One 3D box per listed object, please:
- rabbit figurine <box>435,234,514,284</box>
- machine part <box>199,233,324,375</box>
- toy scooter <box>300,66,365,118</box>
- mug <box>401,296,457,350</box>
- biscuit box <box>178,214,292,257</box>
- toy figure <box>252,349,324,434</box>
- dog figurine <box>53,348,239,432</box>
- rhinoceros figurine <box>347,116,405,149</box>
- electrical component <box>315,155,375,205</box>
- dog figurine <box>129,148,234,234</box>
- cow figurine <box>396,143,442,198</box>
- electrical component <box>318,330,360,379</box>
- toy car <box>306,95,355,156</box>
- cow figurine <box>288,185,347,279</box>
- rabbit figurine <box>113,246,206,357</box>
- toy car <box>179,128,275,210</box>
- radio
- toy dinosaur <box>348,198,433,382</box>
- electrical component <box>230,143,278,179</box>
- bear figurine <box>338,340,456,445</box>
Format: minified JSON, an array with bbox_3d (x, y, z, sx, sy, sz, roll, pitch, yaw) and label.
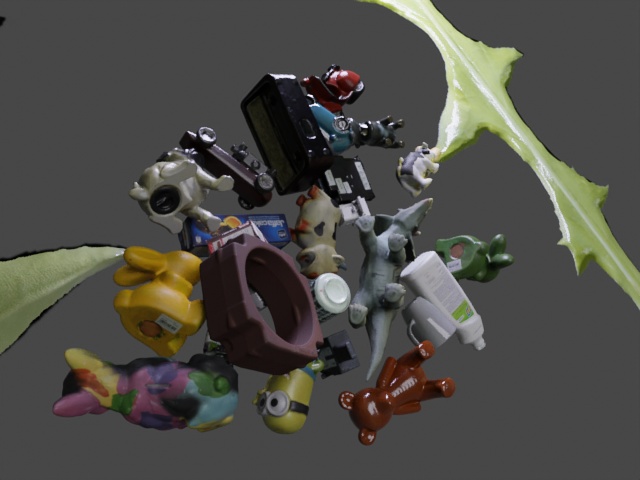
[{"bbox_3d":[0.384,0.046,1.302,0.170,0.159,0.121,24,44,-42],"label":"rabbit figurine"},{"bbox_3d":[-0.093,0.105,0.857,0.201,0.087,0.201,33,34,-51],"label":"machine part"},{"bbox_3d":[0.025,-0.361,1.291,0.135,0.075,0.184,39,56,-12],"label":"toy scooter"},{"bbox_3d":[0.220,0.183,1.154,0.109,0.080,0.107,-32,76,-37],"label":"mug"},{"bbox_3d":[-0.154,-0.010,0.995,0.202,0.059,0.063,-3,69,-36],"label":"biscuit box"},{"bbox_3d":[-0.045,0.244,0.932,0.089,0.082,0.180,34,50,-14],"label":"toy figure"},{"bbox_3d":[-0.248,0.207,0.752,0.219,0.192,0.108,23,61,-43],"label":"dog figurine"},{"bbox_3d":[0.127,-0.256,1.288,0.190,0.112,0.073,-7,100,-50],"label":"rhinoceros figurine"},{"bbox_3d":[0.043,-0.128,1.195,0.134,0.058,0.115,-7,70,-37],"label":"electrical component"},{"bbox_3d":[-0.258,-0.103,0.906,0.172,0.121,0.191,18,15,-46],"label":"dog figurine"},{"bbox_3d":[0.248,-0.193,1.368,0.098,0.068,0.167,37,50,-7],"label":"cow figurine"},{"bbox_3d":[0.035,0.205,0.981,0.048,0.119,0.075,-15,74,-38],"label":"electrical component"},{"bbox_3d":[-0.009,-0.236,1.187,0.161,0.109,0.103,36,69,-4],"label":"toy car"},{"bbox_3d":[-0.002,-0.003,1.087,0.127,0.085,0.195,29,49,-19],"label":"cow figurine"},{"bbox_3d":[-0.252,0.080,0.868,0.162,0.122,0.173,29,39,-9],"label":"rabbit figurine"},{"bbox_3d":[-0.176,-0.137,1.027,0.202,0.089,0.053,38,51,-11],"label":"toy car"},{"bbox_3d":[-0.070,-0.220,1.114,0.073,0.131,0.229,-17,78,-41],"label":"radio"},{"bbox_3d":[0.128,0.089,1.100,0.192,0.131,0.404,52,51,-64],"label":"toy dinosaur"},{"bbox_3d":[-0.134,-0.154,1.081,0.102,0.078,0.045,38,74,-7],"label":"electrical component"},{"bbox_3d":[0.140,0.287,1.011,0.196,0.132,0.120,-18,76,-45],"label":"bear figurine"}]
